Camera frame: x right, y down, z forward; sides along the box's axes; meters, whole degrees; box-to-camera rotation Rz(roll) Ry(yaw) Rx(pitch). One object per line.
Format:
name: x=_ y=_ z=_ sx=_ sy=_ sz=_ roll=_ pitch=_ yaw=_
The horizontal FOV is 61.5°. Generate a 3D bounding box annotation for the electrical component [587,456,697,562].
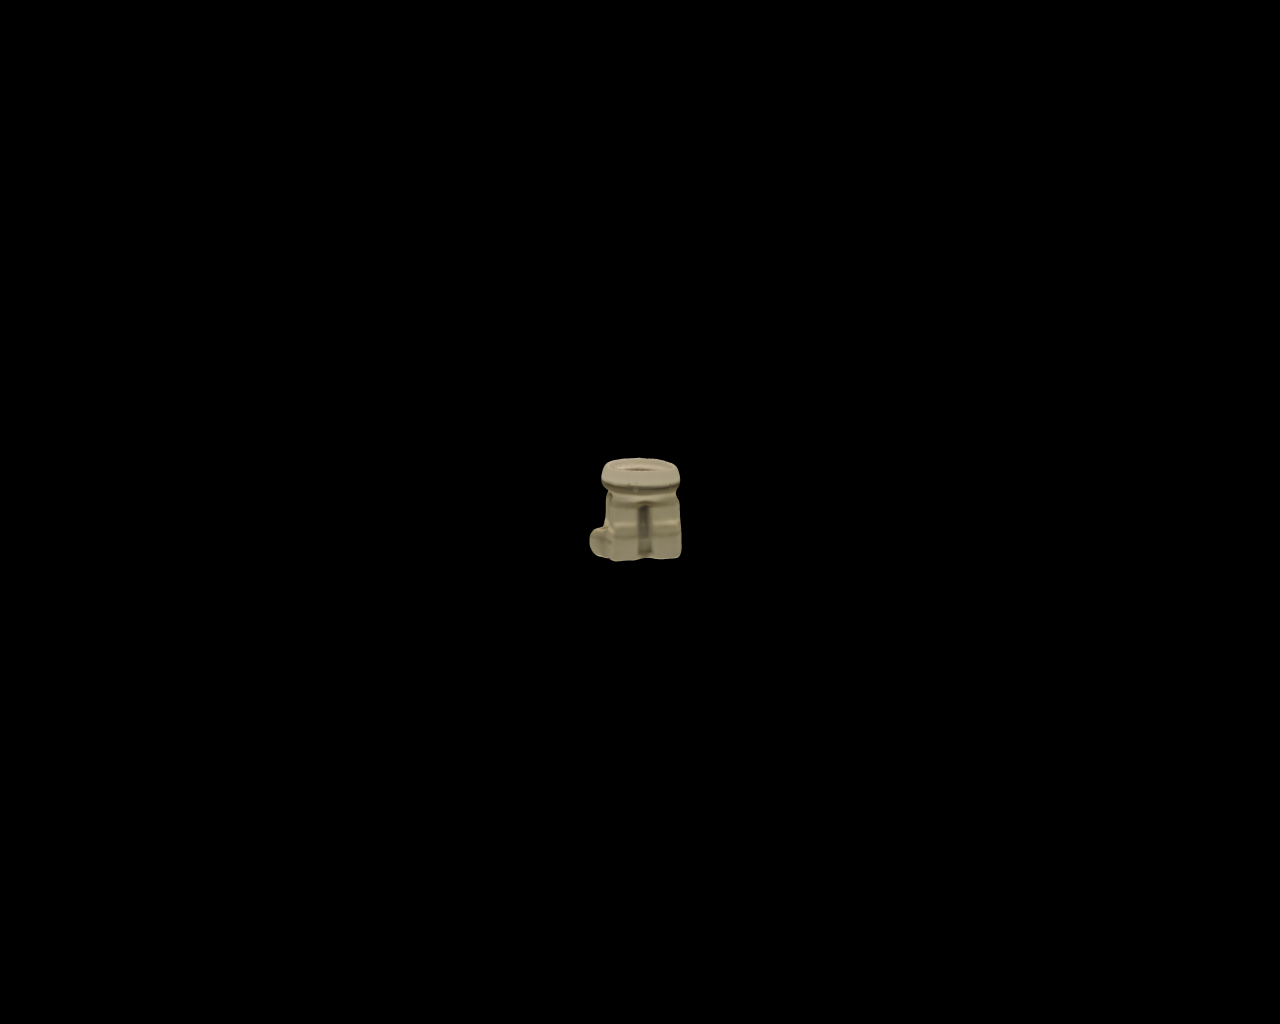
electrical component: x=0.001 y=-0.003 z=0.650 sx=0.066 sy=0.055 sz=0.048 roll=-3 pitch=16 yaw=-9
